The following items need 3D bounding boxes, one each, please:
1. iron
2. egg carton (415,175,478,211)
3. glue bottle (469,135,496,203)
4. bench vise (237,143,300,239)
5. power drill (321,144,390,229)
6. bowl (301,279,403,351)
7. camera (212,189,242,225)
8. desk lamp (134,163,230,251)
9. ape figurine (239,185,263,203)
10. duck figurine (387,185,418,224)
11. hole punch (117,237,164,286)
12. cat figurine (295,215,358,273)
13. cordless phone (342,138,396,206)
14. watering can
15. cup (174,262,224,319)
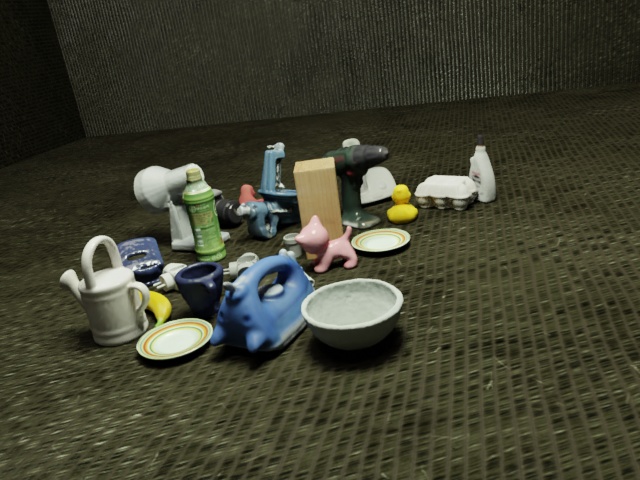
[{"bbox_3d":[-0.085,0.089,1.001,0.118,0.141,0.259,4,24,29],"label":"iron"},{"bbox_3d":[0.328,-0.123,1.490,0.149,0.069,0.107,6,25,32],"label":"egg carton"},{"bbox_3d":[0.414,-0.185,1.472,0.037,0.173,0.078,-18,23,-23],"label":"glue bottle"},{"bbox_3d":[-0.118,-0.124,1.449,0.121,0.220,0.208,2,24,26],"label":"bench vise"},{"bbox_3d":[0.093,-0.138,1.422,0.076,0.209,0.228,-25,27,-36],"label":"power drill"},{"bbox_3d":[0.055,0.131,0.933,0.167,0.075,0.167,-7,21,3],"label":"bowl"},{"bbox_3d":[-0.289,-0.082,1.569,0.136,0.101,0.143,8,26,35],"label":"camera"},{"bbox_3d":[-0.351,-0.088,1.451,0.202,0.214,0.118,2,24,25],"label":"desk lamp"},{"bbox_3d":[-0.201,-0.113,1.629,0.077,0.092,0.076,10,28,38],"label":"ape figurine"},{"bbox_3d":[0.204,-0.094,1.438,0.077,0.086,0.104,-2,22,15],"label":"duck figurine"},{"bbox_3d":[-0.404,0.051,1.285,0.109,0.091,0.100,-16,23,-20],"label":"hole punch"},{"bbox_3d":[0.011,0.004,1.214,0.128,0.118,0.067,-10,21,-4],"label":"cat figurine"},{"bbox_3d":[0.131,-0.195,1.585,0.148,0.185,0.094,-17,23,-21],"label":"cordless phone"},{"bbox_3d":[-0.394,0.087,1.046,0.173,0.194,0.101,-9,21,-1],"label":"watering can"},{"bbox_3d":[-0.214,0.103,1.077,0.092,0.095,0.117,-20,24,-27],"label":"cup"}]
